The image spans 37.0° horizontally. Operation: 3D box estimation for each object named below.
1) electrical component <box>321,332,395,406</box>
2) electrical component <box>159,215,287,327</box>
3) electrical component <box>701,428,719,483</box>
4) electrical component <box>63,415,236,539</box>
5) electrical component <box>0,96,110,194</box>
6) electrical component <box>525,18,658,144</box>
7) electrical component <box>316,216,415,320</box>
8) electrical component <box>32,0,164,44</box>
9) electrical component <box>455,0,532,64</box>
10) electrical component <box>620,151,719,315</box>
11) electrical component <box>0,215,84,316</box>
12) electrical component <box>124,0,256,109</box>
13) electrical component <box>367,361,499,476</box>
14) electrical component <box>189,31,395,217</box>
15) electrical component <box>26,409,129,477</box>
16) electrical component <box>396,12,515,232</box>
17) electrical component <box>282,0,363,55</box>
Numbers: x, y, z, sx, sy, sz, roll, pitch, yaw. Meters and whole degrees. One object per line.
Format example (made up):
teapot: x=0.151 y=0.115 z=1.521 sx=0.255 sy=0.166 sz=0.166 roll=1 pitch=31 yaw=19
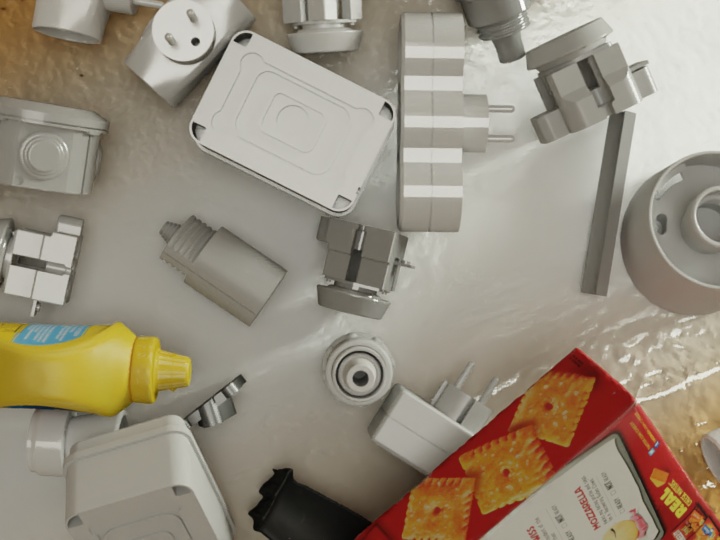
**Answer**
electrical component: x=-0.001 y=0.065 z=0.677 sx=0.048 sy=0.062 sz=0.048 roll=0 pitch=91 yaw=-2
electrical component: x=-0.091 y=-0.004 z=0.683 sx=0.081 sy=0.043 sz=0.043 roll=34 pitch=90 yaw=-2
electrical component: x=0.252 y=0.116 z=0.697 sx=0.046 sy=0.040 sz=0.040 roll=-23 pitch=92 yaw=-7
electrical component: x=-0.125 y=0.150 z=0.652 sx=0.078 sy=0.057 sz=0.113 roll=-16 pitch=130 yaw=-1
electrical component: x=-0.197 y=-0.077 z=0.661 sx=0.080 sy=0.080 sz=0.051 roll=10 pitch=97 yaw=-2
electrical component: x=0.140 y=-0.122 z=0.678 sx=0.078 sy=0.058 sz=0.057 roll=-26 pitch=98 yaw=-1
electrical component: x=0.000 y=0.000 z=0.683 sx=0.066 sy=0.048 sz=0.055 roll=14 pitch=90 yaw=15
electrical component: x=-0.160 y=-0.182 z=0.677 sx=0.079 sy=0.043 sz=0.077 roll=10 pitch=91 yaw=-2
electrical component: x=0.089 y=-0.163 z=0.685 sx=0.048 sy=0.048 sz=0.062 roll=-22 pitch=112 yaw=-1
electrical component: x=0.222 y=-0.025 z=0.692 sx=0.099 sy=0.064 sz=0.099 roll=1 pitch=78 yaw=-2
electrical component: x=-0.209 y=-0.006 z=0.679 sx=0.055 sy=0.048 sz=0.066 roll=12 pitch=91 yaw=-9
electrical component: x=-0.107 y=-0.144 z=0.661 sx=0.044 sy=0.079 sz=0.077 roll=42 pitch=90 yaw=-4
electrical component: x=0.060 y=0.096 z=0.688 sx=0.083 sy=0.047 sz=0.075 roll=33 pitch=88 yaw=-2
electrical component: x=-0.041 y=-0.090 z=0.675 sx=0.113 sy=0.057 sz=0.078 roll=27 pitch=90 yaw=-2
electrical component: x=-0.178 y=0.109 z=0.682 sx=0.055 sy=0.045 sz=0.045 roll=3 pitch=91 yaw=-2
electrical component: x=0.061 y=-0.093 z=0.680 sx=0.074 sy=0.052 sz=0.138 roll=1 pitch=91 yaw=-1
electrical component: x=-0.023 y=-0.164 z=0.675 sx=0.048 sy=0.066 sz=0.055 roll=-12 pitch=104 yaw=-41
